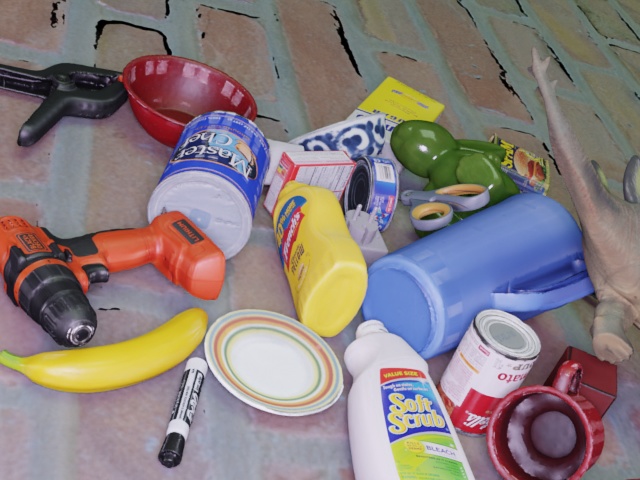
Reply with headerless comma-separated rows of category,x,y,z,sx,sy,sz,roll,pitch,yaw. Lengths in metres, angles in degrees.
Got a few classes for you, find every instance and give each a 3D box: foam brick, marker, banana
foam brick,0.244,0.152,1.026,0.051,0.078,0.053,24,35,0
marker,-0.112,0.141,0.876,0.020,0.020,0.121,19,32,-6
banana,-0.164,0.093,0.897,0.197,0.037,0.070,-8,44,-40

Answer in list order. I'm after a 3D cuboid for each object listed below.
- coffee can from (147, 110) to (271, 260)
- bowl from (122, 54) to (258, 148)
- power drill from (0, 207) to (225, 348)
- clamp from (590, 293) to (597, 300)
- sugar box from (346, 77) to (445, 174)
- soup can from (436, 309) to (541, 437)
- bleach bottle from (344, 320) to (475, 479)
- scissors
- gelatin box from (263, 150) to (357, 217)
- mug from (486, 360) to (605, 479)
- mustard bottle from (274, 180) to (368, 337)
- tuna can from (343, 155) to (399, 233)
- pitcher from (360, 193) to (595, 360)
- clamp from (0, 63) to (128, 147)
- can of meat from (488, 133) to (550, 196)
coffee can,-0.110,-0.056,1.086,0.102,0.103,0.140,20,32,-5
bowl,-0.156,-0.151,1.239,0.162,0.055,0.162,16,33,-11
power drill,-0.181,0.027,0.936,0.187,0.057,0.185,-5,31,-36
clamp,0.273,0.028,1.262,0.120,0.039,0.172,6,30,-33
sugar box,0.096,-0.153,1.408,0.093,0.048,0.176,28,31,7
soup can,0.153,0.123,0.988,0.068,0.102,0.068,16,33,-11
bleach bottle,0.063,0.158,0.922,0.102,0.068,0.251,12,32,-20
scissors,0.095,-0.038,1.187,0.202,0.016,0.096,-1,29,44
gelatin box,-0.012,-0.063,1.183,0.089,0.073,0.030,-6,43,-38
mug,0.207,0.163,0.945,0.093,0.117,0.081,16,3,27
mustard bottle,-0.007,0.001,1.071,0.058,0.096,0.192,7,35,-22
tuna can,0.056,-0.051,1.198,0.033,0.086,0.086,7,36,-20
pitcher,0.164,0.041,1.087,0.242,0.149,0.145,-19,70,-42
clamp,-0.302,-0.170,1.194,0.165,0.036,0.209,37,33,22
can of meat,0.251,-0.084,1.394,0.084,0.057,0.102,24,33,-3
